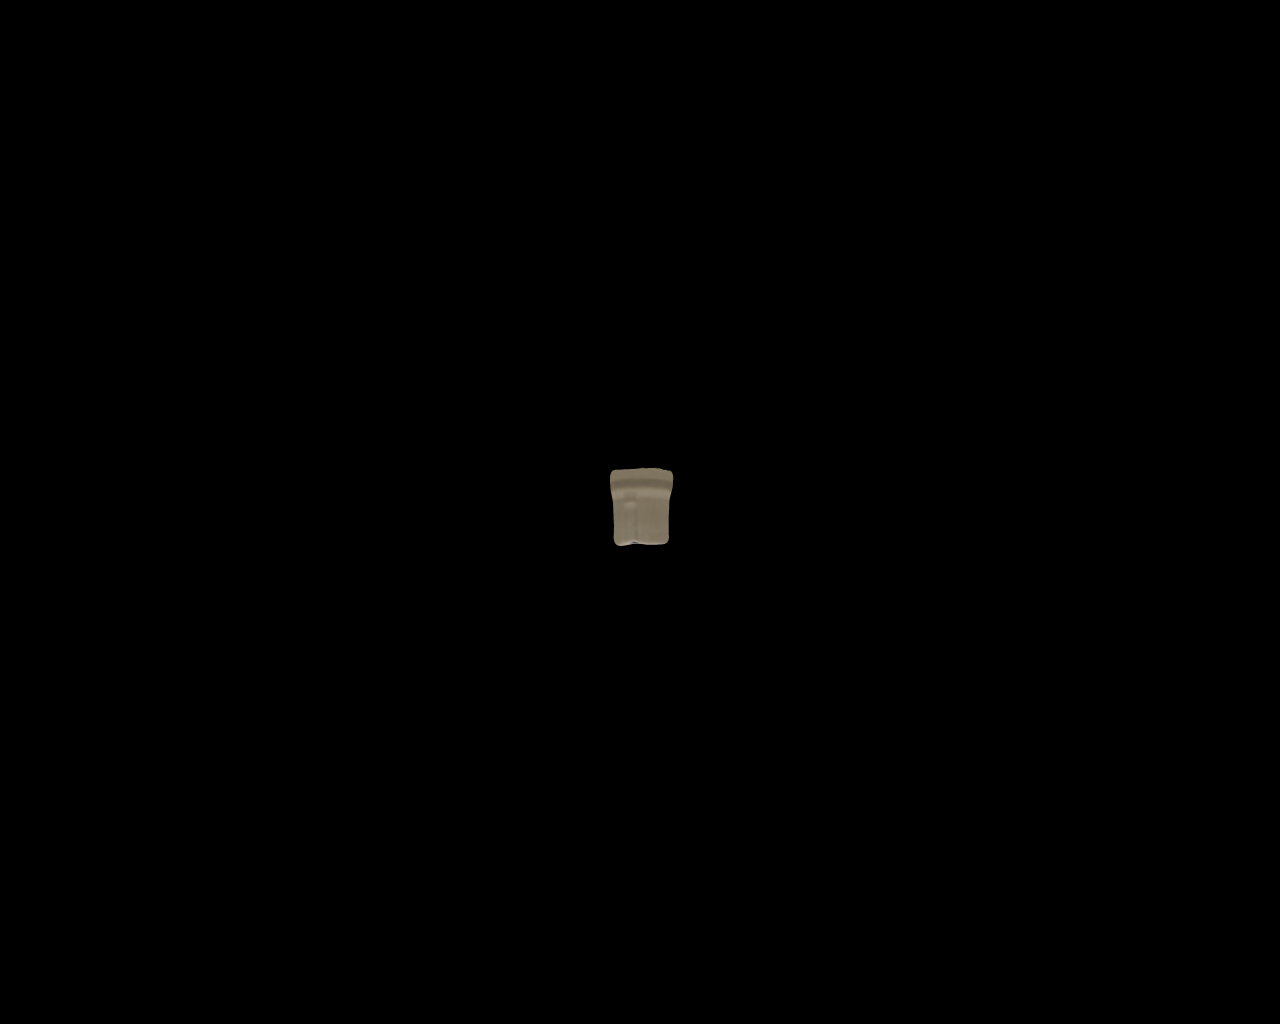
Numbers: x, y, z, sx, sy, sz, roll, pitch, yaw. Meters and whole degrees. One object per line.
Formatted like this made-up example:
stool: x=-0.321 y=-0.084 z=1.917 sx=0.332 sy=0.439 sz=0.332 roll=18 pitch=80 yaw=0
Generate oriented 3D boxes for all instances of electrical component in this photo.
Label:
electrical component: x=0.001 y=-0.003 z=0.650 sx=0.040 sy=0.046 sz=0.040 roll=0 pitch=-7 yaw=0
